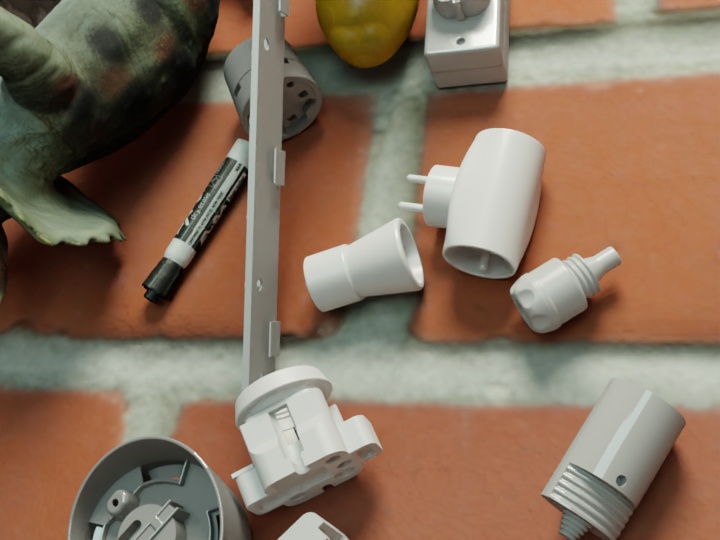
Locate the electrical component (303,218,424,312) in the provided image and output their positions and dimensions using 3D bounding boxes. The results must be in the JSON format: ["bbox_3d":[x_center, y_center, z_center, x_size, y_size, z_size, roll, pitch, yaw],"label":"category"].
[{"bbox_3d":[0.000,0.000,0.634,0.065,0.044,0.044,-18,61,14],"label":"electrical component"}]

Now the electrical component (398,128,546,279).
[{"bbox_3d":[0.062,-0.041,0.631,0.079,0.043,0.077,9,69,22],"label":"electrical component"}]

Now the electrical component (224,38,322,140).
[{"bbox_3d":[-0.059,-0.120,0.703,0.055,0.055,0.047,-29,56,3],"label":"electrical component"}]

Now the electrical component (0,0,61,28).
[{"bbox_3d":[-0.255,-0.173,0.766,0.064,0.099,0.099,35,79,35],"label":"electrical component"}]

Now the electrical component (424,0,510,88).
[{"bbox_3d":[0.065,-0.171,0.675,0.047,0.075,0.083,-3,64,16],"label":"electrical component"}]

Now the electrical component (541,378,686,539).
[{"bbox_3d":[0.125,0.100,0.543,0.043,0.043,0.081,28,77,27],"label":"electrical component"}]

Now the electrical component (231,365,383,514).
[{"bbox_3d":[-0.035,0.090,0.592,0.078,0.058,0.057,-28,63,4],"label":"electrical component"}]

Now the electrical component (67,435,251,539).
[{"bbox_3d":[-0.109,0.146,0.584,0.099,0.064,0.099,-7,64,14],"label":"electrical component"}]

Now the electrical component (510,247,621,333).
[{"bbox_3d":[0.116,0.008,0.596,0.061,0.035,0.035,-32,60,-2],"label":"electrical component"}]

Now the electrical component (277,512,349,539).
[{"bbox_3d":[-0.034,0.176,0.550,0.089,0.055,0.050,-43,60,-6],"label":"electrical component"}]
